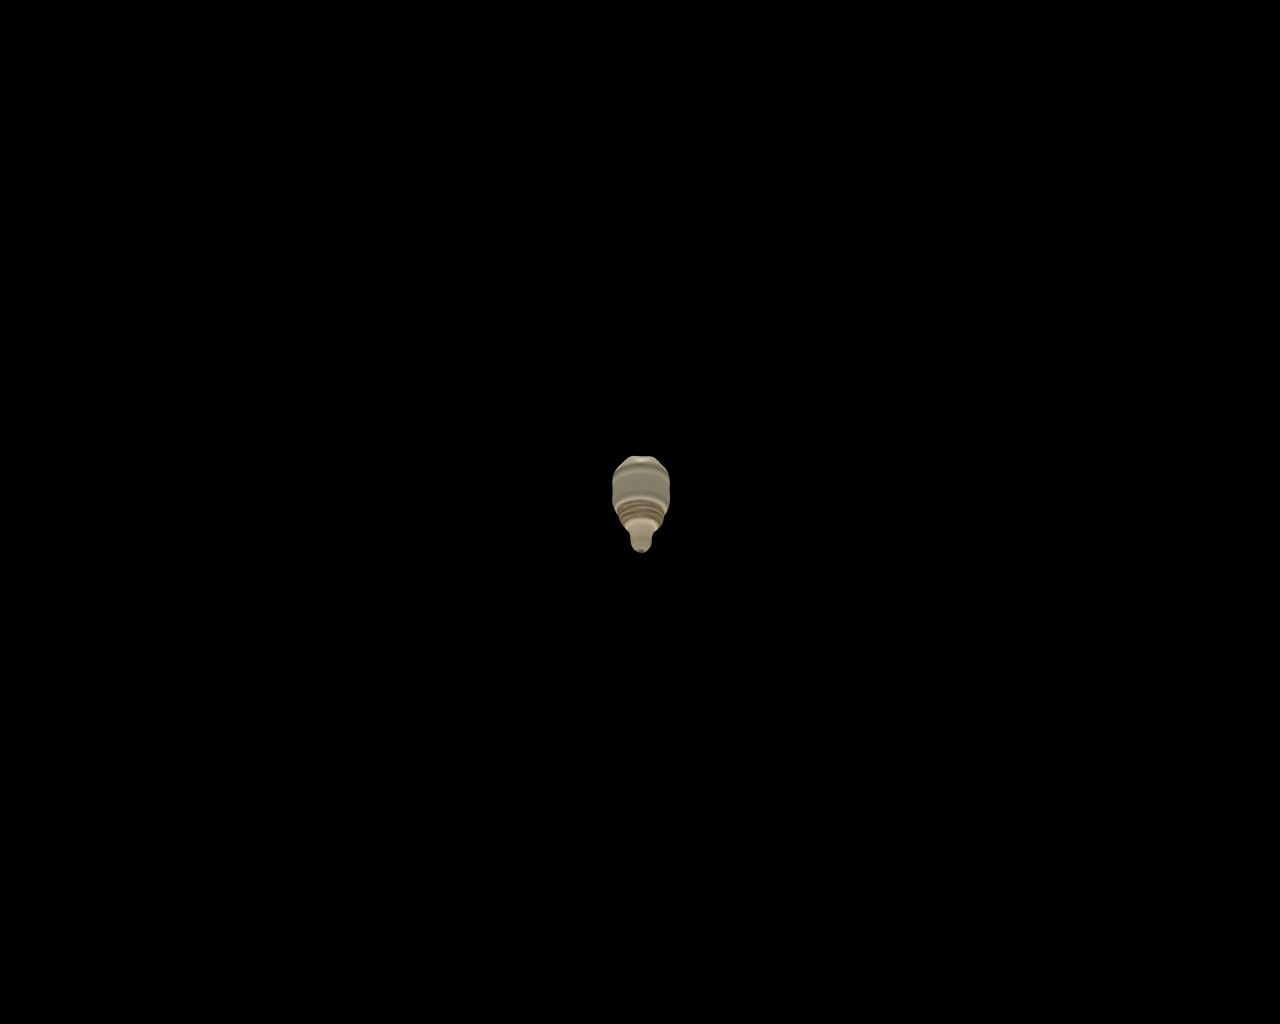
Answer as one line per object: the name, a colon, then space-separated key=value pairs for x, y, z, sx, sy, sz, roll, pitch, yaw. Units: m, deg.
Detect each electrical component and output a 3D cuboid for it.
electrical component: x=0.001 y=-0.003 z=0.650 sx=0.035 sy=0.061 sz=0.035 roll=0 pitch=-31 yaw=0
